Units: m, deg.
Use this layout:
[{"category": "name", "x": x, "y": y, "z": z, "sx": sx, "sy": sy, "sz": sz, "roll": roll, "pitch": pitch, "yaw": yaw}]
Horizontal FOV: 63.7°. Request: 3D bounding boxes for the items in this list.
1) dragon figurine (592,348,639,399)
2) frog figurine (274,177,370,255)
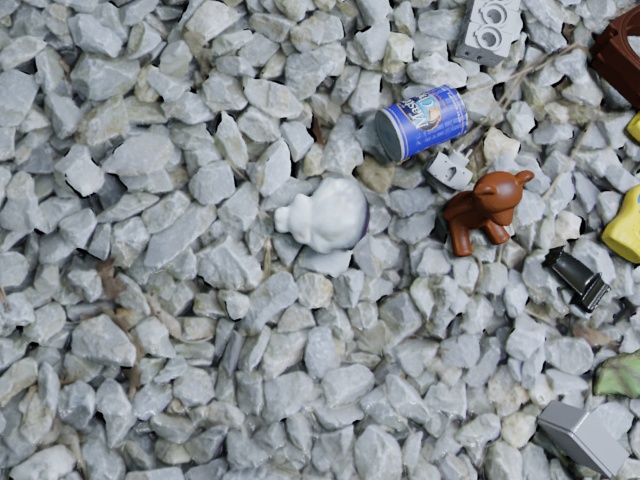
[{"category": "dragon figurine", "x": 0.634, "y": 0.305, "z": 0.958, "sx": 0.244, "sy": 0.122, "sz": 0.407, "roll": 30, "pitch": 101, "yaw": 20}, {"category": "frog figurine", "x": 0.003, "y": -0.046, "z": 0.912, "sx": 0.159, "sy": 0.124, "sz": 0.136, "roll": 8, "pitch": 102, "yaw": -18}]
